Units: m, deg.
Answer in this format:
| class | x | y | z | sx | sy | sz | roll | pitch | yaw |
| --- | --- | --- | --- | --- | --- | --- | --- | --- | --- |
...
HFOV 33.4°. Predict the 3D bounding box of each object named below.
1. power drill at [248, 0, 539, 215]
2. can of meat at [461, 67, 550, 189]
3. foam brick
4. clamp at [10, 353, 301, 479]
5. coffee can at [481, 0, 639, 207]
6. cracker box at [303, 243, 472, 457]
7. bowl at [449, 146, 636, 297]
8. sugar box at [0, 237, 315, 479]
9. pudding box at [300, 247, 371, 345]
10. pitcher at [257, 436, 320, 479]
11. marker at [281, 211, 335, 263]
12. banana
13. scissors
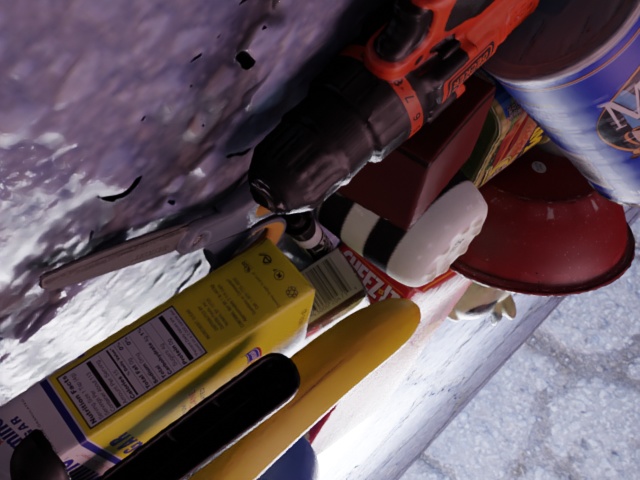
| class | x | y | z | sx | sy | sz | roll | pitch | yaw |
| --- | --- | --- | --- | --- | --- | --- | --- | --- | --- |
| power drill | 0.039 | -0.105 | 0.447 | 0.184 | 0.057 | 0.188 | -45 | 167 | -19 |
| can of meat | 0.114 | -0.085 | 0.688 | 0.083 | 0.057 | 0.102 | -36 | 161 | -27 |
| foam brick | 0.048 | -0.055 | 0.567 | 0.078 | 0.053 | 0.051 | -47 | 161 | -37 |
| clamp | -0.105 | 0.128 | 0.500 | 0.164 | 0.036 | 0.210 | -15 | 152 | -49 |
| coffee can | 0.162 | -0.095 | 0.593 | 0.103 | 0.103 | 0.140 | -49 | 131 | 6 |
| cracker box | 0.044 | 0.067 | 0.842 | 0.163 | 0.072 | 0.214 | -27 | 154 | -51 |
| bowl | 0.147 | -0.030 | 0.754 | 0.161 | 0.162 | 0.055 | -33 | 140 | -40 |
| sugar box | -0.086 | 0.075 | 0.544 | 0.176 | 0.048 | 0.093 | -36 | 161 | -20 |
| pudding box | -0.021 | 0.058 | 0.683 | 0.113 | 0.039 | 0.090 | -31 | 164 | -2 |
| pitcher | -0.064 | 0.226 | 0.696 | 0.149 | 0.145 | 0.242 | -19 | -147 | 23 |
| marker | -0.004 | 0.001 | 0.656 | 0.020 | 0.020 | 0.121 | -46 | 164 | -3 |
| banana | -0.008 | 0.083 | 0.588 | 0.197 | 0.037 | 0.070 | -39 | 170 | -25 |
| scissors | -0.064 | 0.007 | 0.522 | 0.201 | 0.016 | 0.096 | -32 | 158 | -42 |
